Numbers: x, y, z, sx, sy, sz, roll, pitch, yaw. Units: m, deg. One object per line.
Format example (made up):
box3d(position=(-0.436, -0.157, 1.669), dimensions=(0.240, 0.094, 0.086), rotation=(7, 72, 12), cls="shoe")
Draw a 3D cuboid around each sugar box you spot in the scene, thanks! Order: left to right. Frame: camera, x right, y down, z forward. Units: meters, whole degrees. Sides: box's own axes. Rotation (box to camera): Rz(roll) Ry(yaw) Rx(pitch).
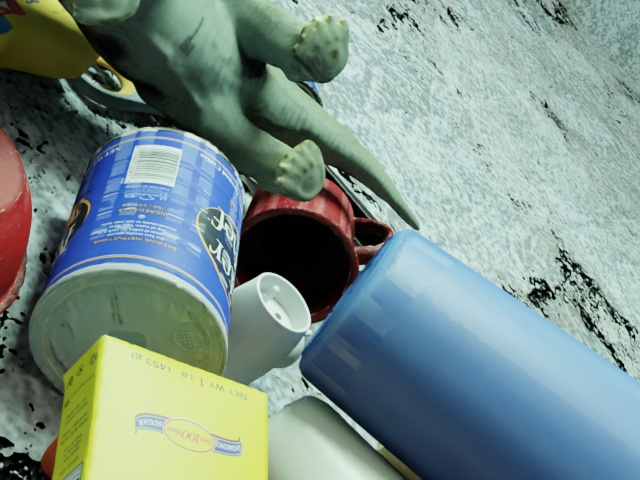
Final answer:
box3d(position=(-0.068, 0.133, 0.448), dimensions=(0.093, 0.048, 0.176), rotation=(23, 40, -27), cls="sugar box")

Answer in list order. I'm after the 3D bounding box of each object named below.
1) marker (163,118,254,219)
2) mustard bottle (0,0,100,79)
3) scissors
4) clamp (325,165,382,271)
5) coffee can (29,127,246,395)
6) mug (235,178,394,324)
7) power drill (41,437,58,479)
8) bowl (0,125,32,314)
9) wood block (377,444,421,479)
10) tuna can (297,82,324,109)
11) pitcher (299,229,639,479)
box3d(position=(-0.088, -0.067, 0.822), dimensions=(0.121, 0.020, 0.020), rotation=(51, 26, 3), cls="marker")
box3d(position=(-0.226, -0.149, 0.670), dimensions=(0.096, 0.058, 0.191), rotation=(59, 28, 10), cls="mustard bottle")
box3d(position=(-0.111, -0.087, 0.789), dimensions=(0.202, 0.016, 0.096), rotation=(51, 42, 5), cls="scissors")
box3d(position=(0.059, 0.016, 0.922), dimensions=(0.209, 0.036, 0.164), rotation=(28, 33, -41), cls="clamp")
box3d(position=(-0.098, 0.015, 0.604), dimensions=(0.102, 0.103, 0.140), rotation=(38, 28, -23), cls="coffee can")
box3d(position=(-0.005, 0.001, 0.764), dimensions=(0.081, 0.117, 0.093), rotation=(-81, 165, -63), cls="mug")
box3d(position=(-0.065, 0.172, 0.505), dimensions=(0.184, 0.057, 0.188), rotation=(4, 53, -52), cls="power drill")
box3d(position=(-0.207, -0.034, 0.553), dimensions=(0.162, 0.055, 0.162), rotation=(37, 28, -24), cls="bowl")
box3d(position=(0.151, 0.178, 0.792), dimensions=(0.206, 0.090, 0.090), rotation=(45, 28, -10), cls="wood block")
box3d(position=(-0.042, -0.110, 0.875), dimensions=(0.086, 0.086, 0.034), rotation=(29, 31, -36), cls="tuna can")
box3d(position=(0.111, 0.105, 0.630), dimensions=(0.243, 0.149, 0.144), rotation=(37, 45, 2), cls="pitcher")
